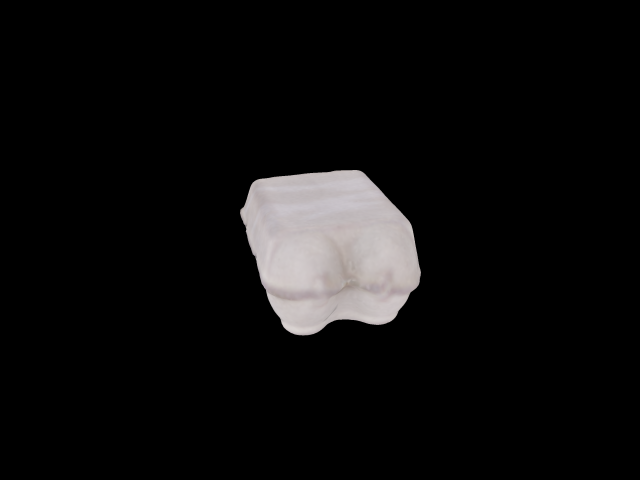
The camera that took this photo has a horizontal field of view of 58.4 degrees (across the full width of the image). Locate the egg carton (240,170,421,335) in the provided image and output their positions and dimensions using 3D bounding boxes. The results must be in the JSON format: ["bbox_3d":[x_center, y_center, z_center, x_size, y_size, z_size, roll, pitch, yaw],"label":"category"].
[{"bbox_3d":[0.004,0.001,0.400,0.107,0.069,0.150,-7,27,-14],"label":"egg carton"}]
